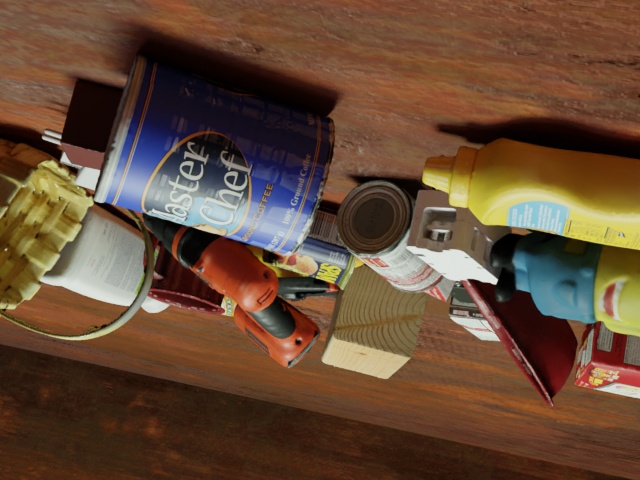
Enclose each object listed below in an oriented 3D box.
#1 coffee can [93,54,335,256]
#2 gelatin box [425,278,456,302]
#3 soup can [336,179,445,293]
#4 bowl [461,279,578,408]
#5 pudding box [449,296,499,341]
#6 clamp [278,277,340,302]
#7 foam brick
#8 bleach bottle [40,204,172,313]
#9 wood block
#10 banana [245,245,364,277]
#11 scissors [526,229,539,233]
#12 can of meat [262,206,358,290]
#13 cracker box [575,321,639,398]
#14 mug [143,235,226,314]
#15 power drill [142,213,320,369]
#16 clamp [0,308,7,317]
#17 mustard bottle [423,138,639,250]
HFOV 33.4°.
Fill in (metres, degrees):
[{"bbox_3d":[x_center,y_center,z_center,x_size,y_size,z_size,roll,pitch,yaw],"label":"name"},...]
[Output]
[{"bbox_3d":[-0.073,-0.056,0.732,0.140,0.103,0.103,17,166,-14],"label":"coffee can"},{"bbox_3d":[0.085,0.023,1.009,0.073,0.030,0.089,24,171,22],"label":"gelatin box"},{"bbox_3d":[0.064,-0.002,0.890,0.069,0.068,0.102,6,164,29],"label":"soup can"},{"bbox_3d":[0.191,0.074,0.994,0.055,0.162,0.162,-33,158,2],"label":"bowl"},{"bbox_3d":[0.201,0.084,1.161,0.090,0.039,0.113,4,165,31],"label":"pudding box"},{"bbox_3d":[-0.025,0.053,1.250,0.120,0.039,0.172,1,176,-45],"label":"clamp"},{"bbox_3d":[-0.151,-0.081,0.812,0.078,0.053,0.051,14,166,0],"label":"foam brick"},{"bbox_3d":[-0.231,0.036,1.238,0.068,0.102,0.250,16,167,26],"label":"bleach bottle"},{"bbox_3d":[0.060,0.099,1.242,0.091,0.090,0.206,14,166,0],"label":"wood block"},{"bbox_3d":[-0.036,0.018,1.137,0.069,0.037,0.198,-13,-173,-35],"label":"banana"},{"bbox_3d":[0.194,0.012,0.924,0.201,0.016,0.096,37,171,-32],"label":"scissors"},{"bbox_3d":[-0.007,0.001,0.993,0.084,0.057,0.102,17,166,-1],"label":"can of meat"},{"bbox_3d":[0.381,0.128,1.099,0.214,0.072,0.164,10,166,11],"label":"cracker box"},{"bbox_3d":[-0.147,0.026,1.166,0.093,0.081,0.117,1,162,42],"label":"mug"},{"bbox_3d":[-0.086,0.042,1.069,0.185,0.057,0.187,37,171,37],"label":"power drill"},{"bbox_3d":[-0.368,0.011,1.143,0.164,0.210,0.036,9,130,-50],"label":"clamp"},{"bbox_3d":[0.163,-0.030,0.705,0.192,0.058,0.096,10,171,12],"label":"mustard bottle"}]
